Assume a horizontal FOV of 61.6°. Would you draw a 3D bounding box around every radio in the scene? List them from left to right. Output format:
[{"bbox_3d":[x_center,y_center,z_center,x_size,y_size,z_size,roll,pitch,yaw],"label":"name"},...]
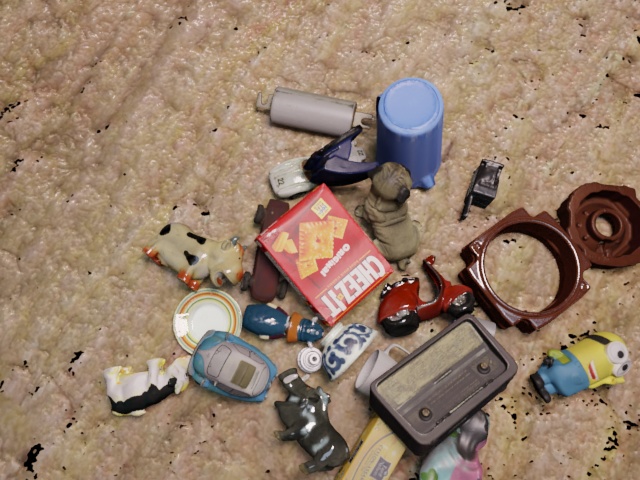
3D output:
[{"bbox_3d":[0.206,0.240,0.896,0.230,0.073,0.131,-32,59,-18],"label":"radio"}]

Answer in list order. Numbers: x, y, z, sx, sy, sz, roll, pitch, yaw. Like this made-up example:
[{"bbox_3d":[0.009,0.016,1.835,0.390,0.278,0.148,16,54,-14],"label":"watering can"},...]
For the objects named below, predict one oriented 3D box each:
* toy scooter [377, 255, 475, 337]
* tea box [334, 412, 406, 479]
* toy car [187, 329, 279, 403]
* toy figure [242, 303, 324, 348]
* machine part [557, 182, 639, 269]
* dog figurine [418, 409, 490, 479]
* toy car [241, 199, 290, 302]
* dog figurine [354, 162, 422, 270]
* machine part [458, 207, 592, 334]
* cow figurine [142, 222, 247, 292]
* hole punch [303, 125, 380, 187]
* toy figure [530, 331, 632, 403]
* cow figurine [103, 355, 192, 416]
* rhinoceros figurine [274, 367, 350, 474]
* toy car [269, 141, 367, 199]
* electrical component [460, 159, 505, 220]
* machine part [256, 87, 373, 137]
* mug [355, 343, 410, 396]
[{"bbox_3d":[0.188,0.098,1.011,0.184,0.075,0.135,-17,57,7],"label":"toy scooter"},{"bbox_3d":[0.088,0.383,0.933,0.068,0.098,0.169,33,77,8],"label":"tea box"},{"bbox_3d":[-0.150,0.233,0.957,0.161,0.103,0.109,31,78,-10],"label":"toy car"},{"bbox_3d":[-0.068,0.158,1.009,0.155,0.058,0.064,13,108,3],"label":"toy figure"},{"bbox_3d":[0.553,-0.026,1.046,0.179,0.056,0.179,0,77,0],"label":"machine part"},{"bbox_3d":[0.227,0.388,0.933,0.109,0.191,0.219,25,44,10],"label":"dog figurine"},{"bbox_3d":[-0.097,0.021,1.047,0.089,0.053,0.202,11,75,-12],"label":"toy car"},{"bbox_3d":[0.138,-0.040,0.987,0.121,0.190,0.172,-32,80,-7],"label":"dog figurine"},{"bbox_3d":[0.383,0.057,1.013,0.201,0.087,0.201,-34,78,-8],"label":"machine part"},{"bbox_3d":[-0.226,0.028,1.024,0.195,0.085,0.127,29,77,21],"label":"cow figurine"},{"bbox_3d":[0.038,-0.138,0.995,0.116,0.142,0.092,-30,93,-14],"label":"hole punch"},{"bbox_3d":[0.469,0.225,0.973,0.180,0.082,0.089,-25,36,3],"label":"toy figure"},{"bbox_3d":[-0.302,0.264,0.983,0.167,0.068,0.098,-11,76,-2],"label":"cow figurine"},{"bbox_3d":[-0.022,0.315,0.946,0.112,0.073,0.190,-44,59,11],"label":"rhinoceros figurine"},{"bbox_3d":[-0.003,-0.142,1.083,0.202,0.056,0.073,-20,77,-3],"label":"toy car"},{"bbox_3d":[0.317,-0.092,1.056,0.048,0.074,0.119,18,73,6],"label":"electrical component"},{"bbox_3d":[-0.013,-0.260,1.102,0.243,0.079,0.079,11,77,3],"label":"machine part"},{"bbox_3d":[0.135,0.251,0.979,0.107,0.081,0.109,35,74,-2],"label":"mug"}]
